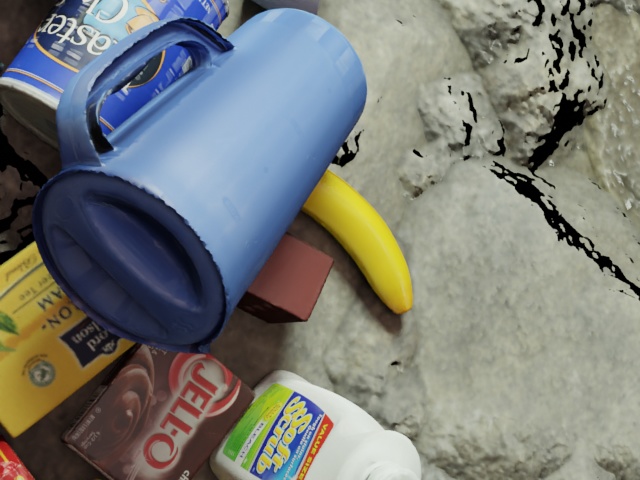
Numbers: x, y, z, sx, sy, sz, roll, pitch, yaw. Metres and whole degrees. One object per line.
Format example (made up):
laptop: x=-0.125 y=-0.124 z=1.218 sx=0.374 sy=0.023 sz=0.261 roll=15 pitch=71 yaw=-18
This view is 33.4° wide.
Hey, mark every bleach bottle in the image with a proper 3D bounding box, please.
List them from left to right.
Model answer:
bleach bottle: x=0.004 y=0.140 z=0.688 sx=0.068 sy=0.251 sz=0.102 roll=42 pitch=73 yaw=-13

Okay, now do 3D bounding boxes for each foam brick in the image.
foam brick: x=-0.034 y=0.027 z=0.776 sx=0.053 sy=0.078 sz=0.051 roll=29 pitch=75 yaw=-16

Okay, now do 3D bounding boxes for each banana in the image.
banana: x=0.001 y=-0.017 z=0.817 sx=0.197 sy=0.037 sz=0.069 roll=30 pitch=93 yaw=-15

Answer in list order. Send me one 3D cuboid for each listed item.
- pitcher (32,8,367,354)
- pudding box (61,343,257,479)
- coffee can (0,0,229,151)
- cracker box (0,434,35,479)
pitcher: x=-0.066 y=-0.060 z=0.686 sx=0.145 sy=0.149 sz=0.242 roll=32 pitch=47 yaw=3
pudding box: x=-0.114 y=0.124 z=0.759 sx=0.090 sy=0.039 sz=0.113 roll=43 pitch=73 yaw=-13
coffee can: x=-0.142 y=-0.130 z=0.735 sx=0.102 sy=0.103 sz=0.140 roll=35 pitch=75 yaw=-15
cracker box: x=-0.260 y=0.208 z=0.632 sx=0.213 sy=0.164 sz=0.072 roll=-35 pitch=100 yaw=-19
